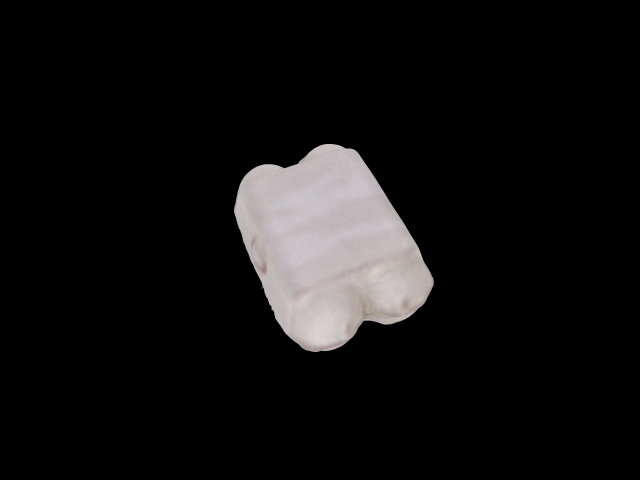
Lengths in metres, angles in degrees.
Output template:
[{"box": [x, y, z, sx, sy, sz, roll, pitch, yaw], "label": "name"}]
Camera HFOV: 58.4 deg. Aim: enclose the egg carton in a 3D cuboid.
[{"box": [0.004, 0.001, 0.400, 0.107, 0.069, 0.150, -21, 58, -14], "label": "egg carton"}]
